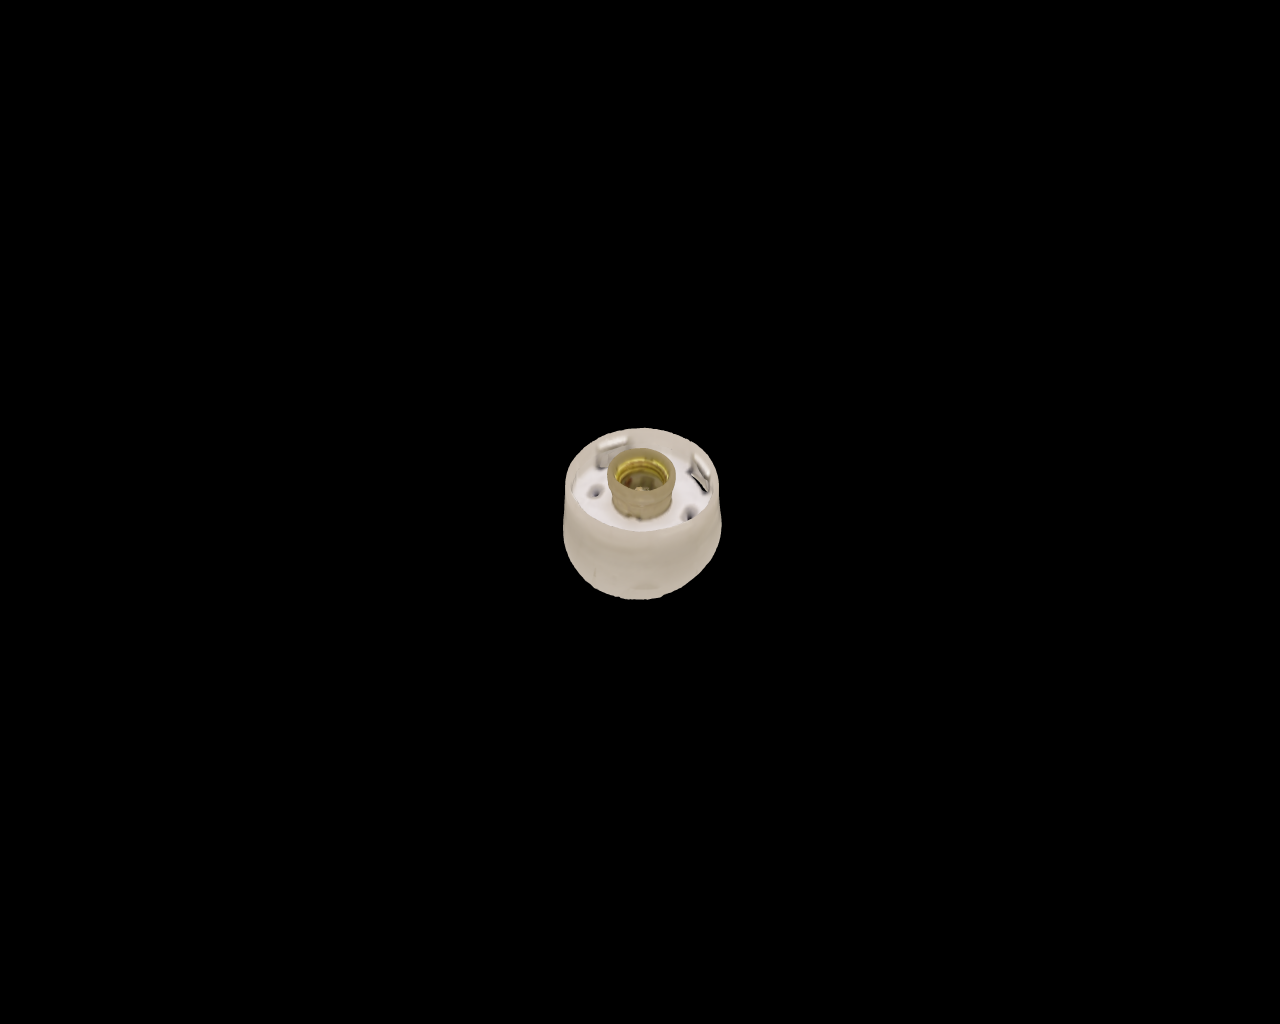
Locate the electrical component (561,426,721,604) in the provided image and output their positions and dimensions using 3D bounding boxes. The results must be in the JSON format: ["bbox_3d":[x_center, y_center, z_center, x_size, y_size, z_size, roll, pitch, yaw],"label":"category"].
[{"bbox_3d":[0.001,-0.003,0.650,0.099,0.099,0.064,0,-44,0],"label":"electrical component"}]
